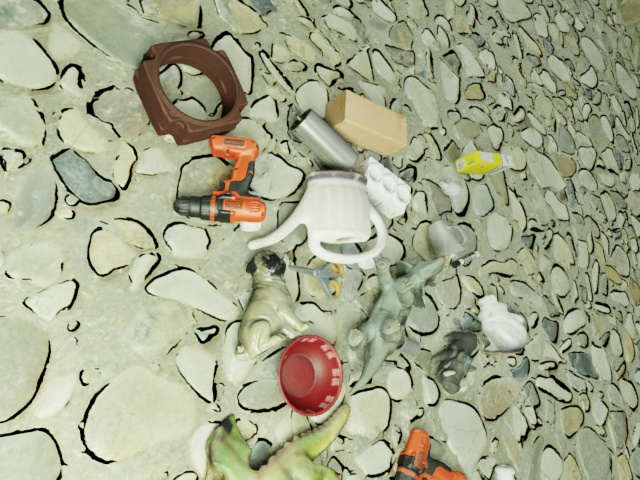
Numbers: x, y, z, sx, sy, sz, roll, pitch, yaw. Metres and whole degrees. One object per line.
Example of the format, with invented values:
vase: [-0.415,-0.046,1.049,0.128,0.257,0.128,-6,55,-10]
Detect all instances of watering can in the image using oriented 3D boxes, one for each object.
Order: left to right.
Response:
watering can: [0.004,-0.060,1.185,0.347,0.102,0.228,5,71,-24]

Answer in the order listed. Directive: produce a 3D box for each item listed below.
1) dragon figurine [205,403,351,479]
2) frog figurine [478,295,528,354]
dragon figurine: [-0.098,0.421,0.959,0.241,0.120,0.419,41,43,-10]
frog figurine: [0.511,0.232,1.441,0.138,0.122,0.159,-7,91,-18]
